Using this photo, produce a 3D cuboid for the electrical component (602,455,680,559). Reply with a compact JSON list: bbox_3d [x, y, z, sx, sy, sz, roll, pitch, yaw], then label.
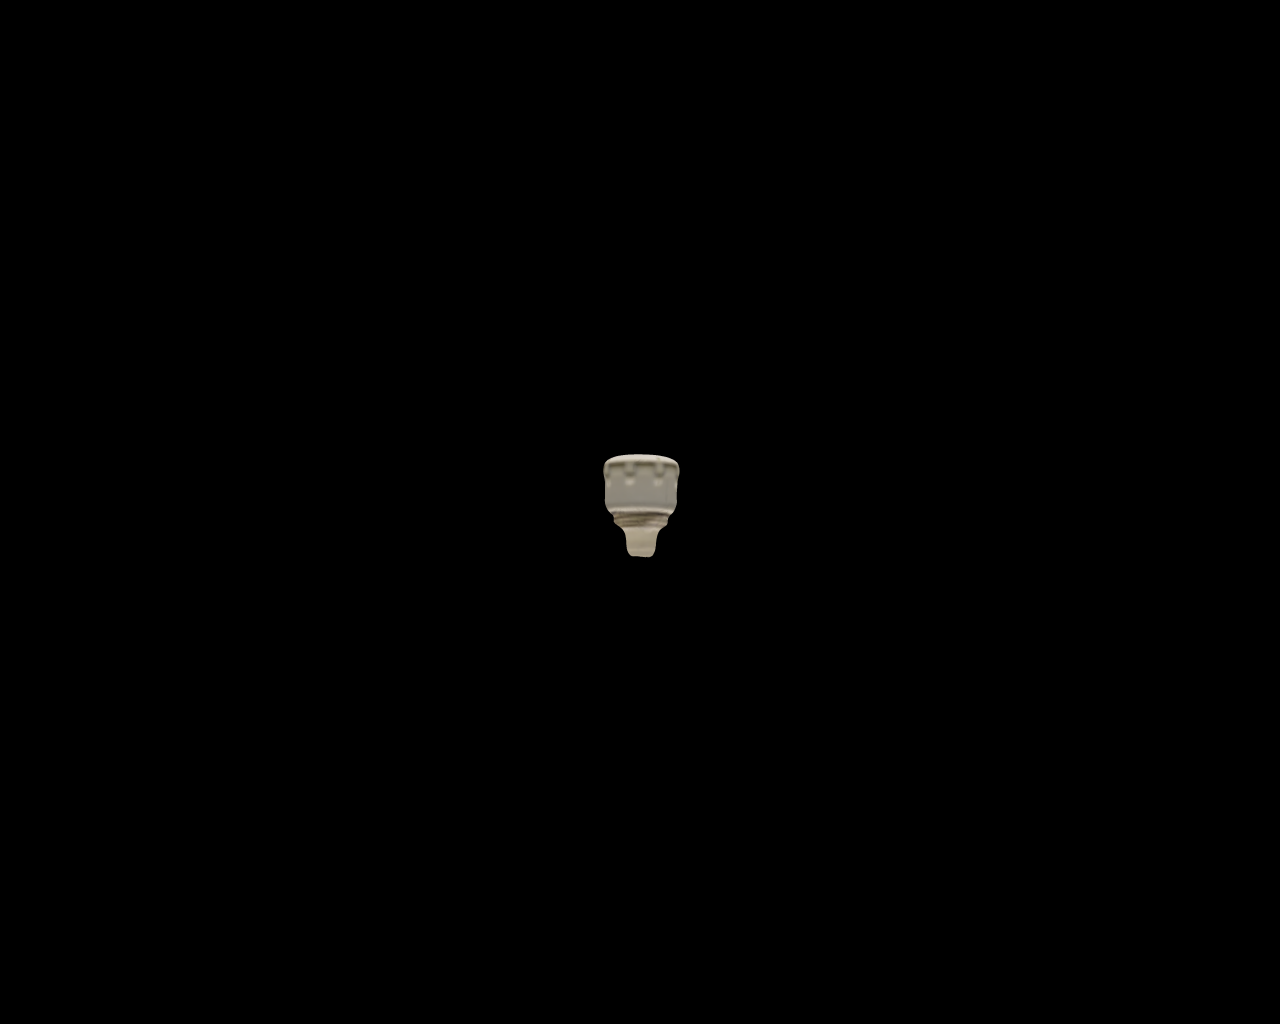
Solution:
[{"bbox_3d":[0.001,-0.003,0.650,0.048,0.062,0.048,0,-5,0],"label":"electrical component"}]
